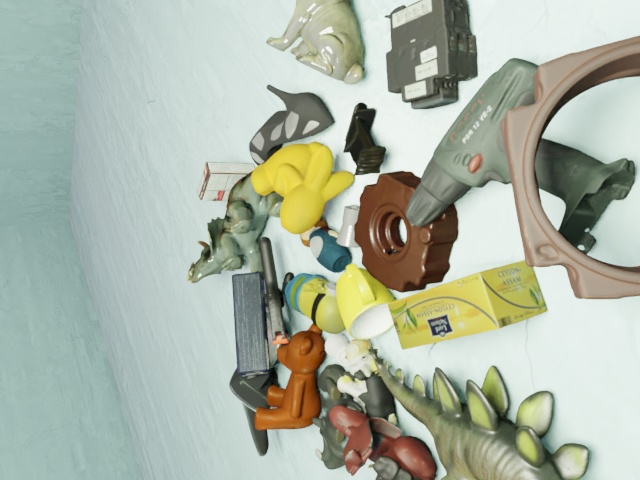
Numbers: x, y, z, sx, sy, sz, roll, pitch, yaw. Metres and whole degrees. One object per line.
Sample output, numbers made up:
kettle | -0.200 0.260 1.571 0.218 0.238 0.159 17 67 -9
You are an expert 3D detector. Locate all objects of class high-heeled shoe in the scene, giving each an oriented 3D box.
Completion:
high-heeled shoe | -0.051 -0.186 1.006 0.145 0.086 0.248 35 150 11

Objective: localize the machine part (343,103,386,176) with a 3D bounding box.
machine part | 0.064 -0.151 0.816 0.139 0.039 0.084 -101 30 -49

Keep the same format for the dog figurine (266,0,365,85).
dog figurine | 0.029 -0.350 0.813 0.172 0.121 0.190 32 110 10

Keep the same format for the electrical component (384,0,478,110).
electrical component | 0.140 -0.238 0.692 0.115 0.058 0.134 7 103 58

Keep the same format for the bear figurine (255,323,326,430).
bear figurine | -0.054 0.255 1.019 0.132 0.120 0.195 1 108 13

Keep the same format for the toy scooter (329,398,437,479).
toy scooter | 0.088 0.308 0.772 0.184 0.135 0.075 34 98 6

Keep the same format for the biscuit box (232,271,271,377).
biscuit box | -0.137 0.165 1.073 0.059 0.063 0.202 91 173 -68

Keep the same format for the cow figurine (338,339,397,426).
cow figurine | 0.083 0.247 0.872 0.098 0.068 0.167 7 106 50

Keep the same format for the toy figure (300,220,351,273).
toy figure | 0.000 -0.004 0.957 0.064 0.057 0.155 -45 48 4

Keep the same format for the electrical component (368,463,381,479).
electrical component | 0.108 0.411 0.890 0.078 0.045 0.102 52 136 39

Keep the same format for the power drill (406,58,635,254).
power drill | 0.212 -0.064 0.591 0.207 0.086 0.232 51 124 44

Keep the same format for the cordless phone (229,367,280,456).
cordless phone | -0.127 0.355 1.165 0.146 0.089 0.184 -69 -31 -78

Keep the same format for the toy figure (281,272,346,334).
toy figure | -0.004 0.108 0.961 0.180 0.082 0.089 11 101 54

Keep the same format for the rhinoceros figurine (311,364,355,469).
rhinoceros figurine | 0.028 0.321 0.966 0.112 0.073 0.190 8 103 54

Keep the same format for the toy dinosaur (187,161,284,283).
toy dinosaur | -0.159 -0.052 1.135 0.404 0.131 0.192 -61 39 31

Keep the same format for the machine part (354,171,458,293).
machine part | 0.117 -0.012 0.777 0.180 0.056 0.179 19 113 54

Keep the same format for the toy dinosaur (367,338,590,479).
toy dinosaur | 0.203 0.262 0.674 0.472 0.105 0.198 16 104 53

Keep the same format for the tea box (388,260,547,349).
tea box | 0.177 0.083 0.670 0.170 0.098 0.068 -29 74 53

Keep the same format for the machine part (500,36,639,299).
machine part | 0.261 -0.058 0.435 0.201 0.087 0.201 -10 86 19

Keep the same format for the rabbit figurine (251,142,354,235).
rabbit figurine | -0.023 -0.081 0.905 0.162 0.121 0.173 -30 36 22
